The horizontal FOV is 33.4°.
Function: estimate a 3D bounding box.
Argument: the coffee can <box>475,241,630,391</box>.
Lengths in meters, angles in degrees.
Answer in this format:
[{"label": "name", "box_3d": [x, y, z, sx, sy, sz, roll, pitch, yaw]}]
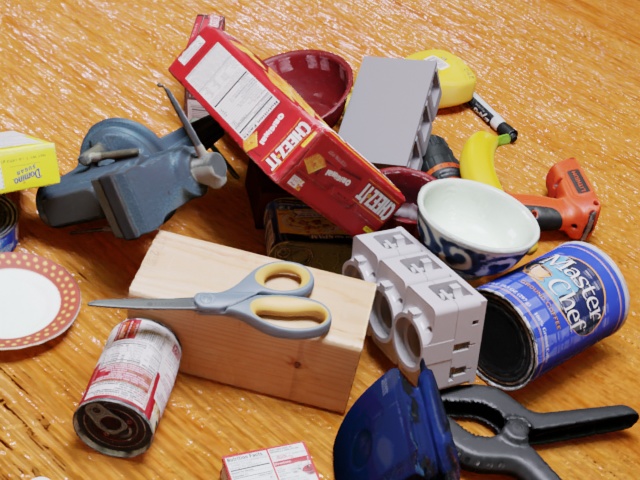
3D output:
[{"label": "coffee can", "box_3d": [0.213, 0.071, 1.027, 0.140, 0.103, 0.103, -22, 50, -34]}]

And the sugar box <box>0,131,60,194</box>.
[{"label": "sugar box", "box_3d": [-0.326, -0.077, 1.057, 0.093, 0.048, 0.176, -12, 12, -25]}]

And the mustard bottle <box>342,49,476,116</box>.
[{"label": "mustard bottle", "box_3d": [0.099, -0.188, 1.343, 0.191, 0.058, 0.096, -21, 47, -34]}]

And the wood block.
[{"label": "wood block", "box_3d": [-0.063, 0.074, 0.966, 0.206, 0.091, 0.090, 14, 40, 3]}]

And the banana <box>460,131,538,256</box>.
[{"label": "banana", "box_3d": [0.187, -0.060, 1.145, 0.069, 0.037, 0.198, 3, 44, -4]}]

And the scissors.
[{"label": "scissors", "box_3d": [-0.088, 0.043, 0.912, 0.201, 0.016, 0.096, 11, 39, -1]}]

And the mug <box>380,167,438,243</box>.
[{"label": "mug", "box_3d": [0.085, -0.025, 1.126, 0.093, 0.081, 0.117, 8, 40, -5]}]

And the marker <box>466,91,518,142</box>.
[{"label": "marker", "box_3d": [0.215, -0.164, 1.373, 0.020, 0.020, 0.121, -14, 46, -27]}]

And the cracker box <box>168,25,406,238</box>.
[{"label": "cracker box", "box_3d": [-0.032, -0.105, 1.049, 0.214, 0.072, 0.164, 46, 8, 38]}]

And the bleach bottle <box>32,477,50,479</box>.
[{"label": "bleach bottle", "box_3d": [-0.133, 0.220, 0.782, 0.251, 0.068, 0.102, 11, 45, 14]}]

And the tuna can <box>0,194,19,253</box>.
[{"label": "tuna can", "box_3d": [-0.339, -0.013, 1.046, 0.086, 0.034, 0.086, 7, 40, -6]}]

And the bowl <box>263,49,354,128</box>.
[{"label": "bowl", "box_3d": [-0.033, -0.154, 1.247, 0.162, 0.055, 0.162, -11, 42, 10]}]

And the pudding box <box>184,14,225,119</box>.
[{"label": "pudding box", "box_3d": [-0.134, -0.195, 1.251, 0.039, 0.113, 0.090, 8, 40, 0]}]

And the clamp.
[{"label": "clamp", "box_3d": [0.180, 0.173, 0.948, 0.210, 0.036, 0.164, 23, 40, 17]}]

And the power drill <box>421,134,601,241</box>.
[{"label": "power drill", "box_3d": [0.209, -0.056, 1.216, 0.187, 0.057, 0.184, -2, 45, -12]}]

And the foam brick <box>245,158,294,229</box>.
[{"label": "foam brick", "box_3d": [-0.047, -0.055, 1.154, 0.053, 0.051, 0.078, -1, 41, -15]}]

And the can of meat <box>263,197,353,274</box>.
[{"label": "can of meat", "box_3d": [-0.007, 0.001, 1.093, 0.102, 0.057, 0.084, 3, 38, -11]}]

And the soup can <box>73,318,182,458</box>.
[{"label": "soup can", "box_3d": [-0.160, 0.123, 0.901, 0.068, 0.068, 0.102, 12, 39, 1]}]

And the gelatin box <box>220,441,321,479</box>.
[{"label": "gelatin box", "box_3d": [-0.034, 0.209, 0.859, 0.073, 0.030, 0.089, -8, 44, -20]}]
